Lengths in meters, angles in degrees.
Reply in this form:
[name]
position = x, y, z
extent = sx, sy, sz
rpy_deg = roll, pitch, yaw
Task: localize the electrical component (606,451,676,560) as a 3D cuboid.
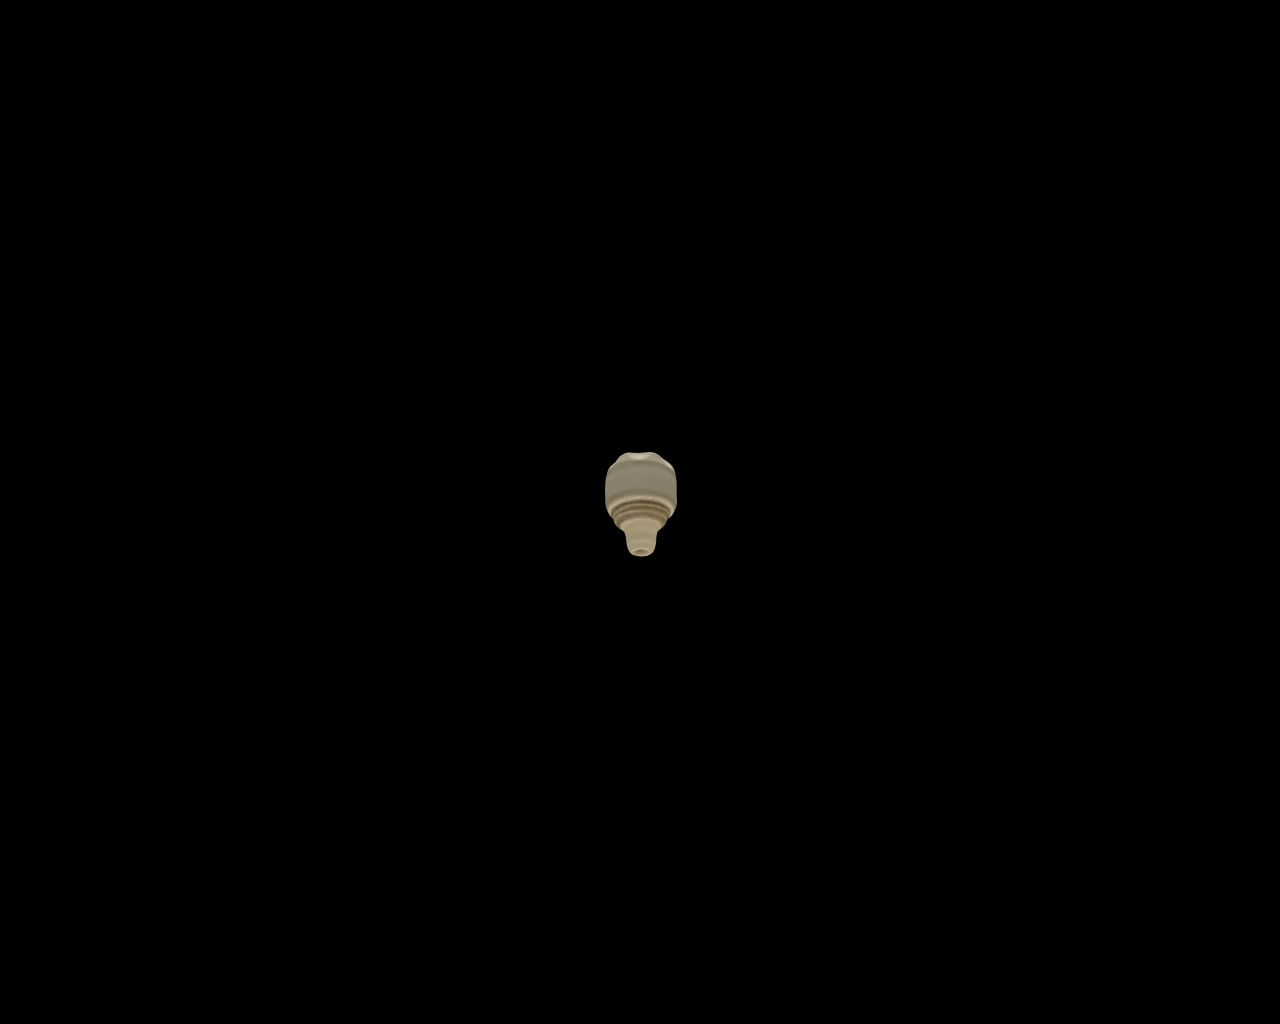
[electrical component]
position = 0.001, -0.003, 0.650
extent = 0.043, 0.062, 0.043
rpy_deg = 0, -26, 0
